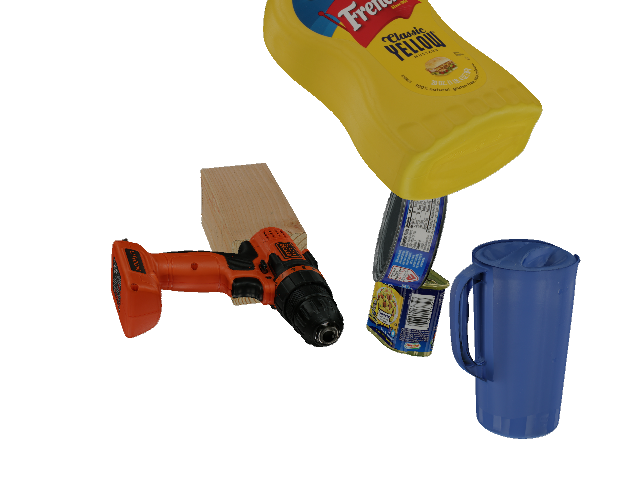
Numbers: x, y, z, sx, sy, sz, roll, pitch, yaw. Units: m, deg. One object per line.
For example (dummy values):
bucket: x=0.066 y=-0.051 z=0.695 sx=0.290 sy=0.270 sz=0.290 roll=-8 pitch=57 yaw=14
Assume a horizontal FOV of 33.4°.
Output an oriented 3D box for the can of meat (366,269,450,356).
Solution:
can of meat: x=0.093 y=0.072 z=1.172 sx=0.057 sy=0.084 sz=0.102 roll=6 pitch=13 yaw=-20

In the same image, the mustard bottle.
mustard bottle: x=0.025 y=-0.108 z=0.582 sx=0.096 sy=0.192 sz=0.058 roll=-24 pitch=-31 yaw=-30

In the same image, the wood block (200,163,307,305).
wood block: x=-0.087 y=-0.013 z=1.330 sx=0.090 sy=0.090 sz=0.206 roll=-6 pitch=29 yaw=-15

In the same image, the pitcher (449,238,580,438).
pitcher: x=0.248 y=0.128 z=1.369 sx=0.149 sy=0.243 sz=0.144 roll=5 pitch=17 yaw=17

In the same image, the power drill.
power drill: x=-0.086 y=0.045 z=0.954 sx=0.187 sy=0.057 sz=0.185 roll=-1 pitch=24 yaw=-20

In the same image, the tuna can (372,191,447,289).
tuna can: x=0.066 y=-0.007 z=0.789 sx=0.033 sy=0.086 sz=0.086 roll=14 pitch=-1 yaw=-4
